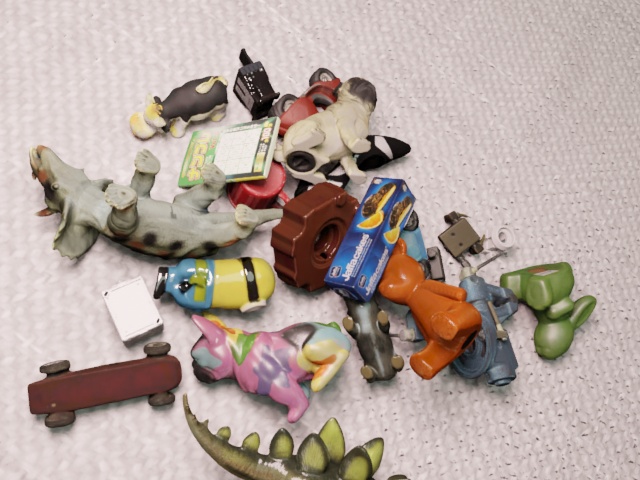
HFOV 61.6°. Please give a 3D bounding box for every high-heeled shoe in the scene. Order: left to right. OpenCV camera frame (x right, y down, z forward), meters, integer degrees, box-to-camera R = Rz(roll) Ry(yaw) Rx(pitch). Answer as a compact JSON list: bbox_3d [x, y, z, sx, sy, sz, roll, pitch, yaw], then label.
[{"bbox_3d":[0.069,-0.105,0.969,0.249,0.086,0.145,-9,82,-17],"label":"high-heeled shoe"}]

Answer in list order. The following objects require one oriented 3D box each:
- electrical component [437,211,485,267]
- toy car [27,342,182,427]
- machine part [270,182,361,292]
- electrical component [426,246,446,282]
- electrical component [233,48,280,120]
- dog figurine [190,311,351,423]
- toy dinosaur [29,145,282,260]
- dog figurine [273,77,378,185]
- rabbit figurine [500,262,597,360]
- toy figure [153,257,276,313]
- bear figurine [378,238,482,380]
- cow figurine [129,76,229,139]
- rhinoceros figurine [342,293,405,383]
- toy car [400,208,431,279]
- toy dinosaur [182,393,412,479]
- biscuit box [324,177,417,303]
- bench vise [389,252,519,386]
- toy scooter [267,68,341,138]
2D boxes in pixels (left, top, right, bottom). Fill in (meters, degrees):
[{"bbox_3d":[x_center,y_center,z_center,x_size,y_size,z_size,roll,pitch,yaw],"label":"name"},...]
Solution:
[{"bbox_3d":[0.270,-0.006,1.024,0.078,0.045,0.102,-44,88,4],"label":"electrical component"},{"bbox_3d":[-0.300,0.203,0.764,0.202,0.053,0.089,-7,93,-21],"label":"toy car"},{"bbox_3d":[-0.002,-0.003,0.866,0.056,0.179,0.179,28,60,35],"label":"machine part"},{"bbox_3d":[0.209,0.046,0.965,0.021,0.094,0.063,-12,74,17],"label":"electrical component"},{"bbox_3d":[-0.124,-0.282,0.959,0.048,0.075,0.119,-30,87,-25],"label":"electrical component"},{"bbox_3d":[-0.086,0.161,0.811,0.219,0.108,0.191,38,90,0],"label":"dog figurine"},{"bbox_3d":[-0.230,-0.027,0.814,0.404,0.192,0.131,16,53,-30],"label":"toy dinosaur"},{"bbox_3d":[0.012,-0.198,0.907,0.172,0.121,0.190,8,53,-8],"label":"dog figurine"},{"bbox_3d":[0.431,0.134,1.013,0.159,0.121,0.170,-15,97,-29],"label":"rabbit figurine"},{"bbox_3d":[-0.157,0.065,0.817,0.180,0.089,0.082,8,28,-17],"label":"toy figure"},{"bbox_3d":[0.145,0.093,0.821,0.132,0.120,0.196,-17,49,-45],"label":"bear figurine"},{"bbox_3d":[-0.232,-0.220,0.892,0.167,0.098,0.068,-29,91,-24],"label":"cow figurine"},{"bbox_3d":[0.082,0.137,0.879,0.073,0.112,0.190,-21,80,9],"label":"rhinoceros figurine"},{"bbox_3d":[0.129,0.011,0.948,0.103,0.109,0.161,-13,89,1],"label":"toy car"},{"bbox_3d":[0.000,0.355,0.752,0.471,0.105,0.198,26,91,-18],"label":"toy dinosaur"},{"bbox_3d":[0.081,-0.003,0.848,0.059,0.063,0.202,47,62,-45],"label":"biscuit box"},{"bbox_3d":[0.242,0.141,0.929,0.240,0.129,0.223,3,70,-22],"label":"bench vise"},{"bbox_3d":[0.000,-0.228,0.985,0.135,0.075,0.184,44,61,-1],"label":"toy scooter"}]
